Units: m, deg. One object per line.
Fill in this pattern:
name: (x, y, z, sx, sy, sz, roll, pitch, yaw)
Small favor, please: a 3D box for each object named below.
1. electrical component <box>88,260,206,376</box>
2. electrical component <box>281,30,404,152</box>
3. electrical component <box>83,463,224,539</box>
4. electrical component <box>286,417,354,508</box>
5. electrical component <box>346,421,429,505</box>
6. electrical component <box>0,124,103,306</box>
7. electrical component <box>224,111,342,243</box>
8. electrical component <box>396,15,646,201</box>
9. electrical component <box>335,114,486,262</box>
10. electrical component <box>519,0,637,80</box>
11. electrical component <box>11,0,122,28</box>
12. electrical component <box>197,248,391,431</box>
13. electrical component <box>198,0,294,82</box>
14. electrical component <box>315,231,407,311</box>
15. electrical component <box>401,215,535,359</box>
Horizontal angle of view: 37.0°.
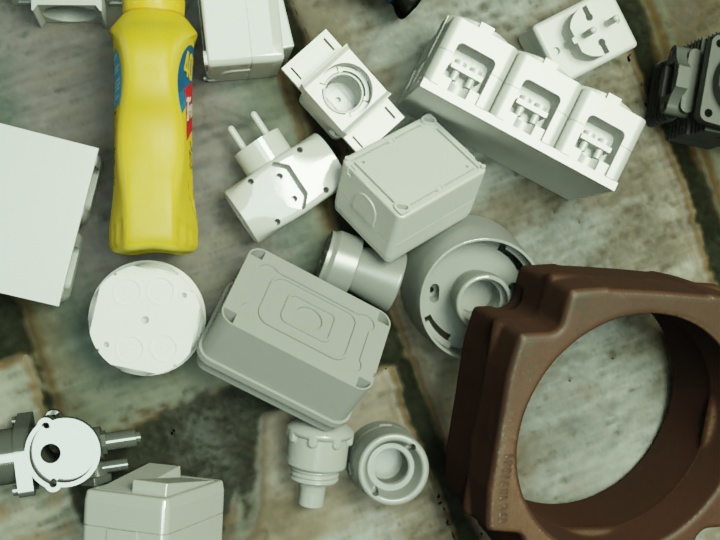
electrical component: (-0.145, 0.033, 0.734, 0.080, 0.051, 0.080, 0, 89, -9)
electrical component: (-0.014, -0.120, 0.749, 0.042, 0.064, 0.081, -42, 96, -8)
electrical component: (-0.133, 0.164, 0.717, 0.062, 0.096, 0.061, 2, 89, 20)
electrical component: (-0.031, 0.135, 0.755, 0.048, 0.048, 0.062, 6, 95, -9)
electrical component: (0.020, 0.137, 0.760, 0.055, 0.047, 0.055, 0, 90, -9)
electrical component: (-0.275, -0.049, 0.710, 0.186, 0.060, 0.105, 14, 87, -8)
electrical component: (-0.061, -0.072, 0.752, 0.077, 0.043, 0.079, -34, 94, -7)
electrical component: (0.112, -0.113, 0.755, 0.150, 0.089, 0.061, 27, 85, -8)
electrical component: (0.038, -0.057, 0.746, 0.096, 0.061, 0.061, -31, 65, -29)
electrical component: (0.162, -0.168, 0.770, 0.066, 0.077, 0.047, -28, 94, -8)
electrical component: (-0.198, -0.201, 0.733, 0.081, 0.042, 0.063, -1, 88, -9)
electrical component: (-0.045, 0.048, 0.730, 0.113, 0.057, 0.078, 28, 43, -7)
electrical component: (-0.082, -0.183, 0.740, 0.061, 0.062, 0.096, -6, 90, -9)
electrical component: (0.000, 0.000, 0.760, 0.055, 0.045, 0.045, 19, 87, -8)
electrical component: (0.082, 0.014, 0.775, 0.099, 0.064, 0.099, -2, 104, -9)
